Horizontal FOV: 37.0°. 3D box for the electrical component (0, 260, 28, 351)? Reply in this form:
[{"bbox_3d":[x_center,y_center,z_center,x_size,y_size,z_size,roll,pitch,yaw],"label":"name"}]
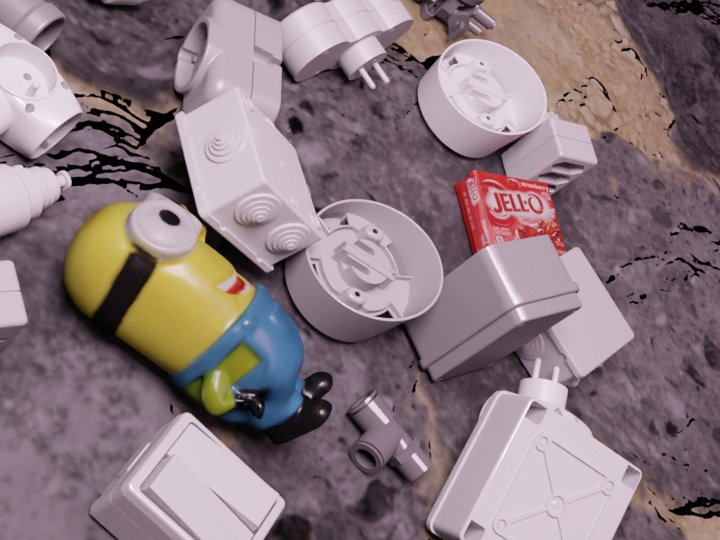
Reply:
[{"bbox_3d":[-0.221,0.040,0.565,0.083,0.047,0.075,-6,70,-40],"label":"electrical component"}]

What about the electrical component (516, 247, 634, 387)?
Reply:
[{"bbox_3d":[0.161,0.041,0.867,0.100,0.048,0.099,-26,83,-44],"label":"electrical component"}]

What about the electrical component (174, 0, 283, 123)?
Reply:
[{"bbox_3d":[-0.094,-0.143,0.770,0.059,0.054,0.095,18,55,-30],"label":"electrical component"}]

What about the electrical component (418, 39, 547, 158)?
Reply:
[{"bbox_3d":[0.102,-0.147,0.920,0.099,0.064,0.099,19,55,-29],"label":"electrical component"}]

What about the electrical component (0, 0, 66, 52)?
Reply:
[{"bbox_3d":[-0.220,-0.164,0.693,0.046,0.040,0.040,42,46,-3],"label":"electrical component"}]

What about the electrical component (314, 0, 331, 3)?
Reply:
[{"bbox_3d":[-0.018,-0.262,0.903,0.080,0.051,0.080,19,54,-29],"label":"electrical component"}]

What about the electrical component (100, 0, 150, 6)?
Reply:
[{"bbox_3d":[-0.176,-0.207,0.750,0.062,0.043,0.043,-10,71,-41],"label":"electrical component"}]

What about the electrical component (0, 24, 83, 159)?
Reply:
[{"bbox_3d":[-0.222,-0.101,0.650,0.077,0.044,0.079,47,45,-6],"label":"electrical component"}]

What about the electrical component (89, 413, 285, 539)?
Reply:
[{"bbox_3d":[-0.089,0.136,0.603,0.096,0.061,0.061,44,46,-9],"label":"electrical component"}]

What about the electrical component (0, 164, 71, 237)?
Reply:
[{"bbox_3d":[-0.205,-0.043,0.631,0.078,0.040,0.040,-27,83,-44],"label":"electrical component"}]

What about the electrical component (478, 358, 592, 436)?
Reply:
[{"bbox_3d":[0.134,0.106,0.805,0.077,0.043,0.079,25,66,-25],"label":"electrical component"}]

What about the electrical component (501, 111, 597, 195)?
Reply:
[{"bbox_3d":[0.161,-0.114,0.947,0.047,0.066,0.076,7,61,-36],"label":"electrical component"}]

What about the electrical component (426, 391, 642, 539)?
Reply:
[{"bbox_3d":[0.119,0.155,0.732,0.109,0.056,0.108,35,76,-18],"label":"electrical component"}]

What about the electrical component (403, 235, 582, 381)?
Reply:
[{"bbox_3d":[0.093,0.029,0.776,0.078,0.113,0.057,-10,69,-42],"label":"electrical component"}]

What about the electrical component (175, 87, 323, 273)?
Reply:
[{"bbox_3d":[-0.071,-0.060,0.706,0.099,0.048,0.099,45,22,-54],"label":"electrical component"}]

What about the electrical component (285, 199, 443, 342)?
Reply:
[{"bbox_3d":[0.000,0.000,0.752,0.099,0.064,0.099,19,54,-29],"label":"electrical component"}]

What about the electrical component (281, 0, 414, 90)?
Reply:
[{"bbox_3d":[-0.004,-0.177,0.863,0.138,0.052,0.073,-31,86,-45],"label":"electrical component"}]
